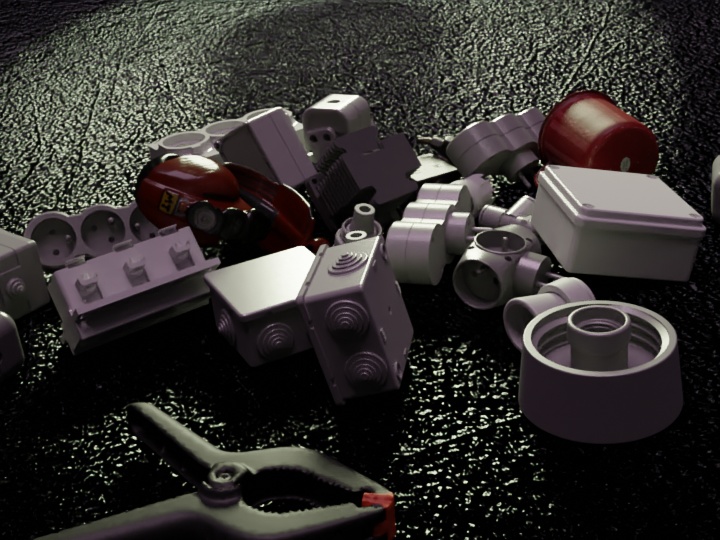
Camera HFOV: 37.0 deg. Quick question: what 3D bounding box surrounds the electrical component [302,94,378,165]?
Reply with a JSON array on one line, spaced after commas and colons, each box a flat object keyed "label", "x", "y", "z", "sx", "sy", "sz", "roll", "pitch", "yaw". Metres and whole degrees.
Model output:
[{"label": "electrical component", "x": -0.018, "y": -0.128, "z": 1.098, "sx": 0.054, "sy": 0.095, "sz": 0.059, "roll": 7, "pitch": 29, "yaw": 26}]

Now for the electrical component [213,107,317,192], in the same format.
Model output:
[{"label": "electrical component", "x": -0.089, "y": -0.106, "z": 1.080, "sx": 0.062, "sy": 0.096, "sz": 0.061, "roll": -23, "pitch": 8, "yaw": 46}]

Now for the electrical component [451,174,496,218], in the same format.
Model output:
[{"label": "electrical component", "x": 0.103, "y": -0.068, "z": 1.012, "sx": 0.040, "sy": 0.040, "sz": 0.046, "roll": 11, "pitch": 26, "yaw": 32}]

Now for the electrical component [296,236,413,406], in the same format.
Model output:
[{"label": "electrical component", "x": 0.000, "y": 0.033, "z": 0.758, "sx": 0.048, "sy": 0.099, "sz": 0.099, "roll": -13, "pitch": 23, "yaw": 16}]

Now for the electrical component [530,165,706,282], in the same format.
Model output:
[{"label": "electrical component", "x": 0.208, "y": -0.039, "z": 0.883, "sx": 0.109, "sy": 0.056, "sz": 0.108, "roll": 4, "pitch": 24, "yaw": -11}]

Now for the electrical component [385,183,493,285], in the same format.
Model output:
[{"label": "electrical component", "x": 0.077, "y": -0.031, "z": 0.925, "sx": 0.074, "sy": 0.052, "sz": 0.138, "roll": 4, "pitch": 27, "yaw": 20}]

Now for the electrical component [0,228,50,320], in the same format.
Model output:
[{"label": "electrical component", "x": -0.311, "y": 0.004, "z": 0.930, "sx": 0.096, "sy": 0.061, "sz": 0.061, "roll": 15, "pitch": 33, "yaw": 38}]

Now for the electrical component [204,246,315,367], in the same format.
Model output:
[{"label": "electrical component", "x": -0.064, "y": 0.028, "z": 0.838, "sx": 0.100, "sy": 0.048, "sz": 0.100, "roll": -17, "pitch": 27, "yaw": -21}]

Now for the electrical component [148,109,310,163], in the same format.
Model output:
[{"label": "electrical component", "x": -0.139, "y": -0.123, "z": 1.155, "sx": 0.150, "sy": 0.061, "sz": 0.089, "roll": -21, "pitch": 29, "yaw": -28}]

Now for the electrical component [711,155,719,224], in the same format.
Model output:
[{"label": "electrical component", "x": 0.356, "y": -0.068, "z": 0.935, "sx": 0.095, "sy": 0.053, "sz": 0.059, "roll": 2, "pitch": 27, "yaw": 17}]

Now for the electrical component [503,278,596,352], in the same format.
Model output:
[{"label": "electrical component", "x": 0.140, "y": 0.033, "z": 0.785, "sx": 0.055, "sy": 0.045, "sz": 0.045, "roll": -21, "pitch": 29, "yaw": -28}]

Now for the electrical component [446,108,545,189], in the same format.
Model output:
[{"label": "electrical component", "x": 0.154, "y": -0.112, "z": 1.074, "sx": 0.138, "sy": 0.052, "sz": 0.073, "roll": -20, "pitch": 69, "yaw": -43}]

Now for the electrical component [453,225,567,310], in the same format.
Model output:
[{"label": "electrical component", "x": 0.126, "y": 0.001, "z": 0.855, "sx": 0.079, "sy": 0.044, "sz": 0.077, "roll": 18, "pitch": 32, "yaw": 27}]

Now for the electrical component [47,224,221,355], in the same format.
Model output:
[{"label": "electrical component", "x": -0.183, "y": 0.013, "z": 0.865, "sx": 0.121, "sy": 0.063, "sz": 0.079, "roll": -22, "pitch": -10, "yaw": -29}]

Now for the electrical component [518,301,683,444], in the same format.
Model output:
[{"label": "electrical component", "x": 0.158, "y": 0.059, "z": 0.709, "sx": 0.108, "sy": 0.060, "sz": 0.108, "roll": -5, "pitch": 26, "yaw": 3}]

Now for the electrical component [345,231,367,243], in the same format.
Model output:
[{"label": "electrical component", "x": 0.000, "y": 0.000, "z": 0.866, "sx": 0.048, "sy": 0.062, "sz": 0.048, "roll": -5, "pitch": 26, "yaw": 3}]

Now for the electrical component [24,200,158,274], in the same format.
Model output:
[{"label": "electrical component", "x": -0.239, "y": -0.030, "z": 0.997, "sx": 0.138, "sy": 0.052, "sz": 0.074, "roll": -11, "pitch": -5, "yaw": -15}]

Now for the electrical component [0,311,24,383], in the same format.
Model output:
[{"label": "electrical component", "x": -0.309, "y": 0.058, "z": 0.827, "sx": 0.095, "sy": 0.053, "sz": 0.059, "roll": 8, "pitch": 29, "yaw": 28}]

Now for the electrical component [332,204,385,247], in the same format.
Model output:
[{"label": "electrical component", "x": 0.000, "y": -0.026, "z": 0.915, "sx": 0.048, "sy": 0.062, "sz": 0.048, "roll": 6, "pitch": 36, "yaw": -5}]
